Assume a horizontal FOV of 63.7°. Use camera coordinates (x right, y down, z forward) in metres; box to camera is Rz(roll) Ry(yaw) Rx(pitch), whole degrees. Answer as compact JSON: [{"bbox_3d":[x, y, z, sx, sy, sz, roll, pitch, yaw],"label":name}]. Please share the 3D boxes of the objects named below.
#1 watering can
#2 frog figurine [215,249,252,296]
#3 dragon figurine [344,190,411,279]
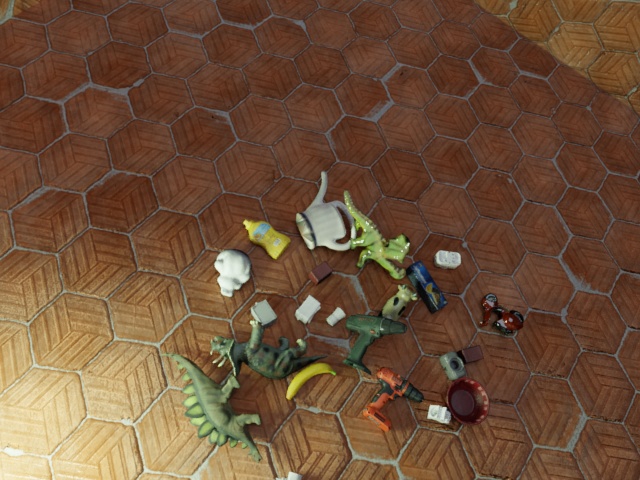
[{"bbox_3d":[0.006,-0.103,2.048,0.226,0.102,0.352,-19,70,-18],"label":"watering can"},{"bbox_3d":[-0.324,0.117,1.874,0.136,0.121,0.163,35,50,-15],"label":"frog figurine"},{"bbox_3d":[0.233,-0.005,1.945,0.243,0.402,0.125,4,38,34],"label":"dragon figurine"}]
